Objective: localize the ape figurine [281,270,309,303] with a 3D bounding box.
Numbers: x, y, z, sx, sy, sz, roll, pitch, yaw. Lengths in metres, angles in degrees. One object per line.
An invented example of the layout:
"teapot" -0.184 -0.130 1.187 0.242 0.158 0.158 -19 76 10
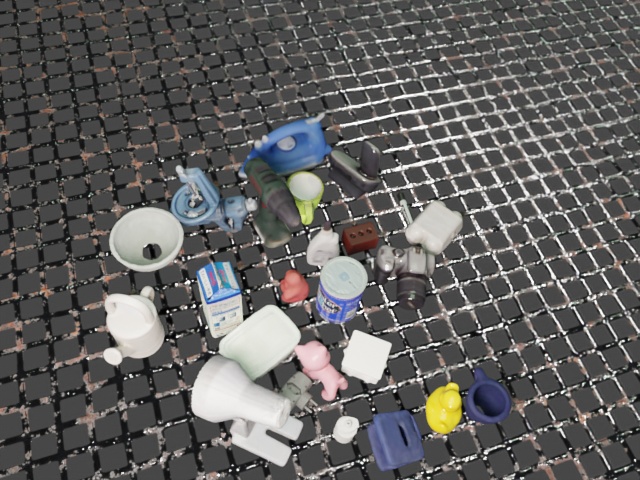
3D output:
"ape figurine" -0.061 0.102 1.317 0.076 0.092 0.078 26 60 10

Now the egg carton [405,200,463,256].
"egg carton" 0.290 -0.029 1.448 0.107 0.069 0.150 36 62 15

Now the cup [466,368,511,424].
"cup" 0.341 0.339 1.215 0.092 0.095 0.117 -7 60 -10

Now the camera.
"camera" 0.202 0.086 1.350 0.143 0.101 0.137 8 58 -1

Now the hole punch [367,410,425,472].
"hole punch" 0.157 0.400 1.160 0.101 0.091 0.108 -12 61 -13

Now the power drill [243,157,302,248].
"power drill" -0.109 -0.075 1.350 0.076 0.208 0.229 -24 64 -19

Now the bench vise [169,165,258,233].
"bench vise" -0.258 -0.109 1.349 0.208 0.220 0.121 -14 61 -14

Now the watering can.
"watering can" -0.385 0.172 1.179 0.101 0.194 0.172 -4 59 -8

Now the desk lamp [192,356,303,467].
"desk lamp" -0.133 0.326 1.102 0.203 0.213 0.118 22 59 8

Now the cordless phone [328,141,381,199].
"cordless phone" 0.095 -0.209 1.467 0.147 0.185 0.094 36 62 16

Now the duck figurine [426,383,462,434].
"duck figurine" 0.268 0.350 1.205 0.077 0.086 0.104 19 59 6

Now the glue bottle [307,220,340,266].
"glue bottle" 0.012 0.005 1.336 0.078 0.173 0.037 4 58 -3

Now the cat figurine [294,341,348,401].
"cat figurine" 0.005 0.265 1.210 0.127 0.118 0.067 41 64 18

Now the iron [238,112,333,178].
"iron" -0.095 -0.250 1.497 0.259 0.141 0.118 -23 64 -19

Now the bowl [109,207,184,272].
"bowl" -0.401 0.011 1.346 0.167 0.075 0.167 3 59 -4
